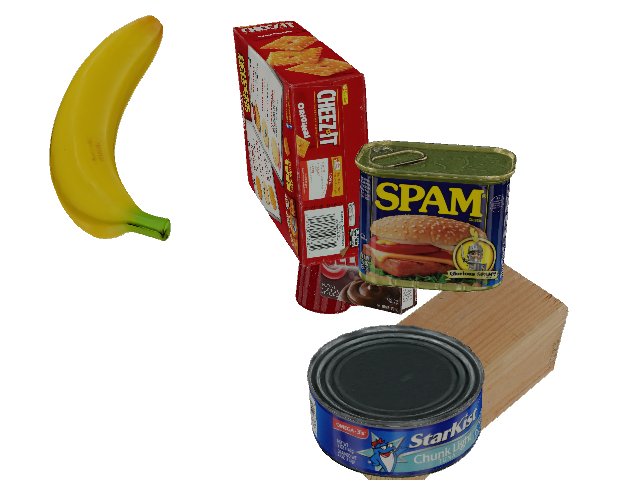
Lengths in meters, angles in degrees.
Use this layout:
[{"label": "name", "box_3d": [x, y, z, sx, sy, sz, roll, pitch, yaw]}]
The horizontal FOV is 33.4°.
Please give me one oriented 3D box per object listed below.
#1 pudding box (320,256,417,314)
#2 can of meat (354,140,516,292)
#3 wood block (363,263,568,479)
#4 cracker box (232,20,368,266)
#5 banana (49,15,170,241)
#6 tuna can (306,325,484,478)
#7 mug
[{"label": "pudding box", "box_3d": [0.052, 0.024, 1.171, 0.114, 0.090, 0.039, 10, 19, 34]}, {"label": "can of meat", "box_3d": [0.074, -0.015, 0.701, 0.102, 0.084, 0.057, 5, 24, 11]}, {"label": "wood block", "box_3d": [0.107, 0.113, 0.913, 0.205, 0.090, 0.091, -32, 52, -30]}, {"label": "cracker box", "box_3d": [-0.018, -0.096, 0.969, 0.072, 0.164, 0.214, -10, 25, -13]}, {"label": "banana", "box_3d": [-0.127, -0.067, 0.642, 0.069, 0.198, 0.037, -3, -41, -8]}, {"label": "tuna can", "box_3d": [0.037, 0.078, 0.524, 0.086, 0.034, 0.086, -2, 27, 1]}, {"label": "mug", "box_3d": [0.019, 0.055, 1.506, 0.117, 0.081, 0.093, 18, 24, 27]}]
